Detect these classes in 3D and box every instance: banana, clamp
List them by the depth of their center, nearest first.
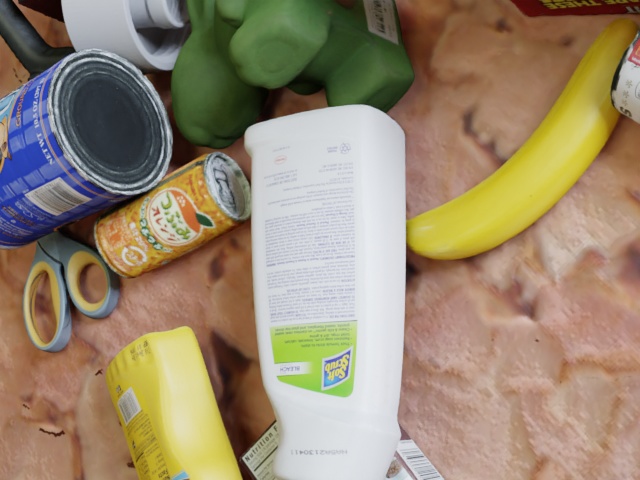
[{"bbox_3d":[0.117,-0.045,0.627,0.198,0.037,0.070,-39,66,21],"label":"banana"},{"bbox_3d":[-0.214,-0.110,0.826,0.172,0.039,0.120,34,125,18],"label":"clamp"}]

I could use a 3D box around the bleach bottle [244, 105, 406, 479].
[{"bbox_3d":[0.000,0.050,0.635,0.103,0.068,0.251,-8,70,31],"label":"bleach bottle"}]

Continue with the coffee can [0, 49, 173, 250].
[{"bbox_3d":[-0.187,-0.060,0.746,0.141,0.102,0.103,-19,73,38],"label":"coffee can"}]

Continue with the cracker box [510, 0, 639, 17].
[{"bbox_3d":[0.147,-0.177,0.525,0.164,0.213,0.072,7,85,31],"label":"cracker box"}]

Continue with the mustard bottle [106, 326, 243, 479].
[{"bbox_3d":[-0.084,0.160,0.699,0.096,0.058,0.192,-46,60,50],"label":"mustard bottle"}]

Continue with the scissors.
[{"bbox_3d":[-0.198,-0.015,0.826,0.096,0.016,0.202,-11,74,25],"label":"scissors"}]

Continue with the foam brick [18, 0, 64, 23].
[{"bbox_3d":[-0.187,-0.200,0.810,0.051,0.078,0.053,-16,77,28],"label":"foam brick"}]

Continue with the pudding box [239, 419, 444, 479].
[{"bbox_3d":[0.015,0.147,0.661,0.090,0.039,0.114,-49,60,16],"label":"pudding box"}]

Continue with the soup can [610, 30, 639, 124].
[{"bbox_3d":[0.213,-0.074,0.555,0.102,0.068,0.068,38,103,30],"label":"soup can"}]
